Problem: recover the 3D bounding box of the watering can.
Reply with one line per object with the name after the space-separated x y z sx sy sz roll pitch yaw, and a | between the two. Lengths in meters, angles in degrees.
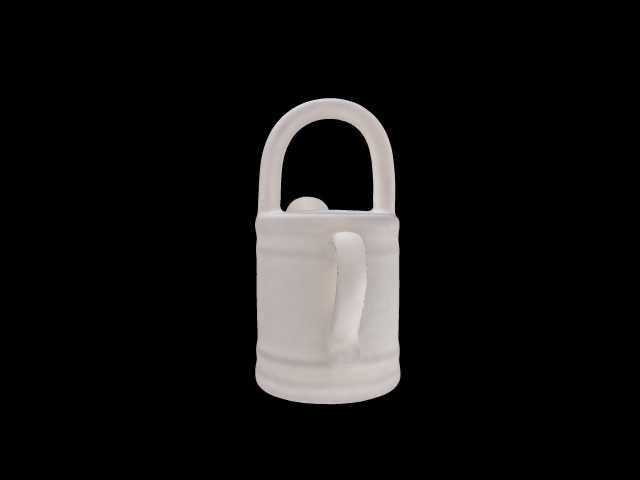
0.001 0.001 0.399 0.101 0.194 0.172 -2 4 -32 | watering can
